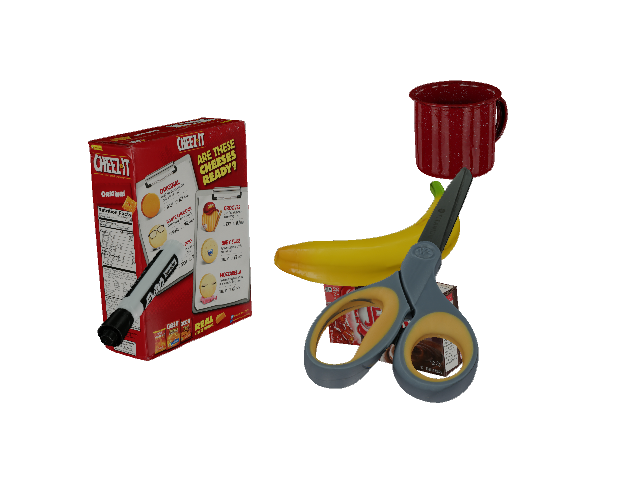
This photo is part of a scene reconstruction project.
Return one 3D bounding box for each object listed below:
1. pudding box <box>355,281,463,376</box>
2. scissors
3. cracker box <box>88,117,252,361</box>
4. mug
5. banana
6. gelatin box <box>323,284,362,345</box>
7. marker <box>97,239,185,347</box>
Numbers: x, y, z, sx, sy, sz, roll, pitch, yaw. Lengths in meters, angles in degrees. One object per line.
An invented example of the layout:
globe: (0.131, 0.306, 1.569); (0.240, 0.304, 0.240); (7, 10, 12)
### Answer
pudding box: (0.091, 0.084, 1.106); (0.114, 0.090, 0.039); (8, 25, 39)
scissors: (0.069, 0.022, 0.584); (0.096, 0.016, 0.201); (24, 45, 28)
cracker box: (-0.147, -0.007, 1.076); (0.072, 0.214, 0.163); (9, 18, 35)
mug: (0.148, -0.116, 1.103); (0.117, 0.081, 0.093); (-20, 29, -33)
banana: (0.053, 0.004, 0.861); (0.197, 0.037, 0.070); (-22, 44, -40)
gelatin box: (0.046, 0.087, 1.320); (0.073, 0.089, 0.030); (4, 29, 19)
marker: (-0.127, 0.037, 0.766); (0.020, 0.020, 0.121); (0, 30, 18)
